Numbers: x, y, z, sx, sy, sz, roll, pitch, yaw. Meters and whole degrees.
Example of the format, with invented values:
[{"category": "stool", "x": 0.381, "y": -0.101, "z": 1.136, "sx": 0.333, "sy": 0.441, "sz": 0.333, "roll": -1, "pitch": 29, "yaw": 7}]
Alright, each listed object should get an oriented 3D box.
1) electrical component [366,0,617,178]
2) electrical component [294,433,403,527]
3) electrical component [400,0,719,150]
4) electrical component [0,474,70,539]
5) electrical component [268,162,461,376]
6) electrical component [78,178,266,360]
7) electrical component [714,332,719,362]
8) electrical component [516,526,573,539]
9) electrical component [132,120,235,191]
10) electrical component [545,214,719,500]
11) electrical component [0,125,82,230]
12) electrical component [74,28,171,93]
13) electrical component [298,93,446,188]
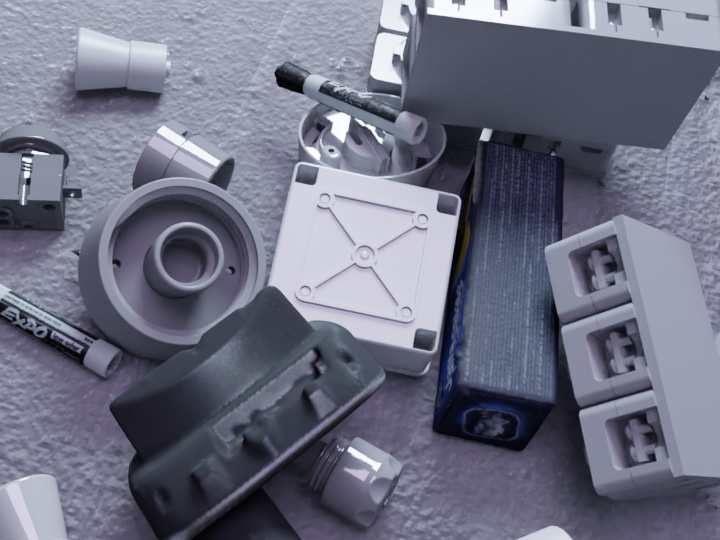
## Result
[{"category": "electrical component", "x": 0.102, "y": -0.145, "z": 0.805, "sx": 0.186, "sy": 0.060, "sz": 0.105, "roll": 11, "pitch": 53, "yaw": -2}, {"category": "electrical component", "x": -0.011, "y": 0.113, "z": 0.608, "sx": 0.062, "sy": 0.043, "sz": 0.043, "roll": 28, "pitch": 54, "yaw": 12}, {"category": "electrical component", "x": 0.127, "y": -0.143, "z": 0.703, "sx": 0.186, "sy": 0.105, "sz": 0.060, "roll": 6, "pitch": 61, "yaw": -5}, {"category": "electrical component", "x": -0.168, "y": 0.145, "z": 0.558, "sx": 0.044, "sy": 0.044, "sz": 0.065, "roll": -21, "pitch": 66, "yaw": -23}, {"category": "electrical component", "x": 0.000, "y": 0.000, "z": 0.668, "sx": 0.109, "sy": 0.056, "sz": 0.108, "roll": 12, "pitch": 69, "yaw": -2}, {"category": "electrical component", "x": -0.108, "y": -0.003, "z": 0.635, "sx": 0.108, "sy": 0.060, "sz": 0.108, "roll": 4, "pitch": 80, "yaw": -22}, {"category": "electrical component", "x": 0.232, "y": 0.068, "z": 0.678, "sx": 0.045, "sy": 0.055, "sz": 0.045, "roll": 5, "pitch": 54, "yaw": -7}, {"category": "electrical component", "x": 0.087, "y": 0.169, "z": 0.587, "sx": 0.078, "sy": 0.040, "sz": 0.040, "roll": -16, "pitch": 59, "yaw": -21}, {"category": "electrical component", "x": -0.115, "y": -0.064, "z": 0.711, "sx": 0.047, "sy": 0.055, "sz": 0.055, "roll": 29, "pitch": 54, "yaw": 6}, {"category": "electrical component", "x": 0.165, "y": 0.055, "z": 0.634, "sx": 0.089, "sy": 0.062, "sz": 0.150, "roll": 14, "pitch": 60, "yaw": -47}, {"category": "electrical component", "x": -0.213, "y": -0.059, "z": 0.694, "sx": 0.066, "sy": 0.048, "sz": 0.055, "roll": 1, "pitch": 62, "yaw": -10}, {"category": "electrical component", "x": -0.169, "y": -0.147, "z": 0.769, "sx": 0.065, "sy": 0.044, "sz": 0.044, "roll": 5, "pitch": 54, "yaw": -13}, {"category": "electrical component", "x": 0.006, "y": -0.081, "z": 0.738, "sx": 0.099, "sy": 0.064, "sz": 0.099, "roll": 5, "pitch": 54, "yaw": -7}]
